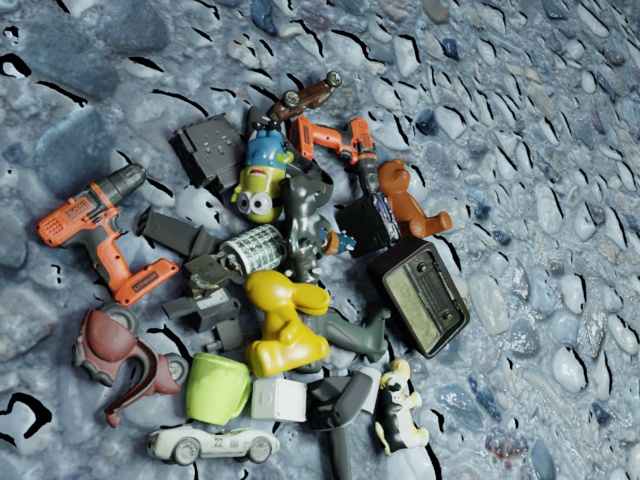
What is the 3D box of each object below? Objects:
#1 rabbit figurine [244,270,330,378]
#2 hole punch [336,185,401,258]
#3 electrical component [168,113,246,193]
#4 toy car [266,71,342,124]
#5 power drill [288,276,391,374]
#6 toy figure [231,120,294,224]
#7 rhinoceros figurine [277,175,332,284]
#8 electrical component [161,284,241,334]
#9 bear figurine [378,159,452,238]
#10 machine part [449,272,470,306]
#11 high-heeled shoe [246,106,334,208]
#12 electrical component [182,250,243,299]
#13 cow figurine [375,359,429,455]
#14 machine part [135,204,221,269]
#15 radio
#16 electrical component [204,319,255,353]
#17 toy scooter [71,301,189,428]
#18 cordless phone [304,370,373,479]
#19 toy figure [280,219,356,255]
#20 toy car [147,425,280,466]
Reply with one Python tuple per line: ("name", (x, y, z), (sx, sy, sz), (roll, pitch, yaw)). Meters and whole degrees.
("rabbit figurine", (-0.061, 0.124, 0.878), (0.162, 0.122, 0.173), (-21, 76, -7))
("hole punch", (0.113, -0.034, 1.105), (0.092, 0.116, 0.142), (-13, 79, -44))
("electrical component", (-0.192, -0.155, 0.987), (0.115, 0.058, 0.134), (-33, 91, -35))
("toy car", (-0.028, -0.294, 1.127), (0.202, 0.089, 0.053), (-35, 91, -38))
("power drill", (0.030, 0.138, 1.002), (0.207, 0.086, 0.232), (19, 64, -30))
("toy figure", (-0.096, -0.119, 0.968), (0.089, 0.082, 0.180), (11, 83, -44))
("rhinoceros figurine", (-0.028, -0.018, 0.934), (0.112, 0.073, 0.190), (-30, 116, -72))
("electrical component", (-0.197, 0.110, 0.871), (0.119, 0.047, 0.075), (-21, 59, -38))
("bear figurine", (0.185, -0.094, 1.164), (0.120, 0.132, 0.195), (-9, 83, -31))
("machine part", (0.231, 0.088, 1.151), (0.243, 0.079, 0.079), (22, 61, -24))
("high-heeled shoe", (-0.061, -0.168, 1.021), (0.086, 0.145, 0.248), (-24, 87, -38))
("electrical component", (-0.175, 0.053, 0.869), (0.102, 0.045, 0.078), (-24, 62, -42))
("cow figurine", (0.138, 0.312, 1.013), (0.098, 0.068, 0.167), (-2, 72, -27))
("machine part", (-0.241, -0.003, 0.909), (0.139, 0.039, 0.084), (31, 63, -21))
("radio", (0.198, 0.109, 1.056), (0.131, 0.073, 0.229), (-37, 118, -11))
("electrical component", (-0.157, 0.155, 0.910), (0.094, 0.021, 0.063), (-13, 79, -35))
("toy scooter", (-0.291, 0.187, 0.782), (0.183, 0.075, 0.135), (45, 55, -15))
("cordless phone", (0.037, 0.319, 0.892), (0.089, 0.146, 0.184), (1, 69, -24))
("toy figure", (-0.002, -0.005, 1.050), (0.154, 0.058, 0.064), (18, 58, -27))
("toy car", (-0.158, 0.311, 0.816), (0.201, 0.073, 0.056), (11, 67, -29))
